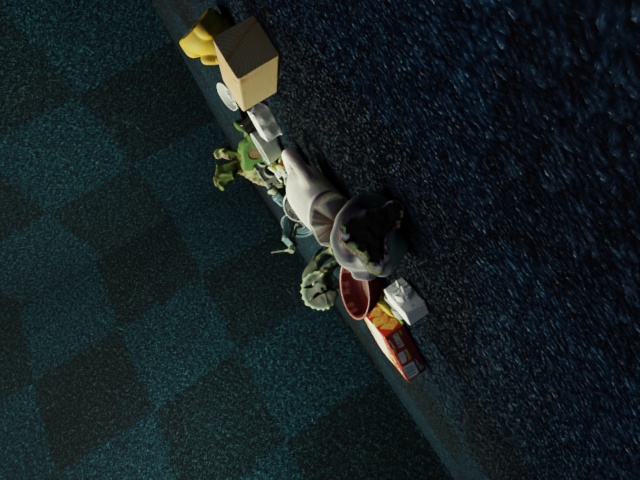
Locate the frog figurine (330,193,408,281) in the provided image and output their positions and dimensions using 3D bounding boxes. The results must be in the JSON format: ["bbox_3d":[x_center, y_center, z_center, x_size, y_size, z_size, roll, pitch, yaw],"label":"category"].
[{"bbox_3d":[0.082,-0.002,0.839,0.158,0.122,0.138,45,-136,-80],"label":"frog figurine"}]

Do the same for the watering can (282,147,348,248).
[{"bbox_3d":[0.004,-0.060,1.192,0.228,0.104,0.340,51,170,47],"label":"watering can"}]

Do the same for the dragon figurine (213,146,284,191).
[{"bbox_3d":[-0.292,-0.256,2.001,0.418,0.244,0.119,56,168,35],"label":"dragon figurine"}]
